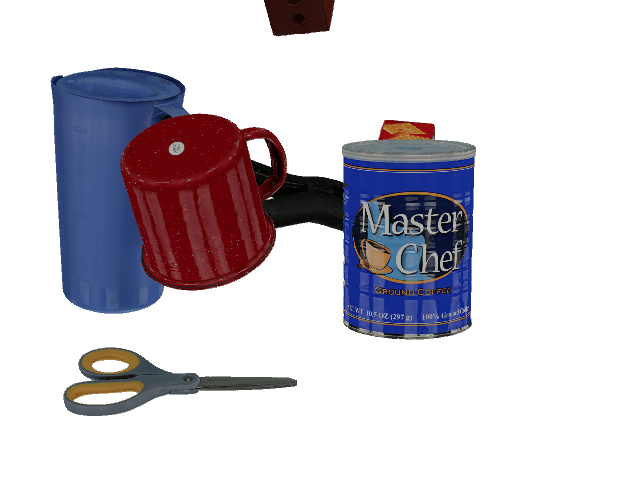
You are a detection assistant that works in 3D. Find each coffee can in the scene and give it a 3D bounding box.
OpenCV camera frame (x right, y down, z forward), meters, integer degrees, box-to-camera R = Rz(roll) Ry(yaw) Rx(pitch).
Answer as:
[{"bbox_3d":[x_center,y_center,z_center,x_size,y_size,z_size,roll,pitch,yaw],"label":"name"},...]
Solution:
[{"bbox_3d":[0.068,-0.004,0.830,0.103,0.140,0.103,0,11,0],"label":"coffee can"}]

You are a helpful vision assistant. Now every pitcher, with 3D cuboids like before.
[{"bbox_3d":[-0.204,-0.049,1.102,0.145,0.243,0.149,1,22,-10],"label":"pitcher"}]

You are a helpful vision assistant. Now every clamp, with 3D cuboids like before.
[{"bbox_3d":[-0.007,-0.035,1.005,0.209,0.036,0.165,12,20,-25],"label":"clamp"}]

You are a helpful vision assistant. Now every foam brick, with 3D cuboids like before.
[{"bbox_3d":[-0.021,-0.224,0.926,0.053,0.051,0.078,-4,-41,12],"label":"foam brick"}]

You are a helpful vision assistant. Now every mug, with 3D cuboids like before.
[{"bbox_3d":[-0.071,-0.034,0.697,0.117,0.081,0.093,-29,42,-21],"label":"mug"}]

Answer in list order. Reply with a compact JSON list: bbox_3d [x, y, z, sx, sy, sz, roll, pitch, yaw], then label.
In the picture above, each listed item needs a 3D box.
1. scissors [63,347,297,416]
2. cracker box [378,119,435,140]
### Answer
[{"bbox_3d":[-0.131,0.119,0.960,0.201,0.016,0.096,-8,31,-18],"label":"scissors"},{"bbox_3d":[0.087,-0.031,1.225,0.072,0.164,0.213,6,23,8],"label":"cracker box"}]
